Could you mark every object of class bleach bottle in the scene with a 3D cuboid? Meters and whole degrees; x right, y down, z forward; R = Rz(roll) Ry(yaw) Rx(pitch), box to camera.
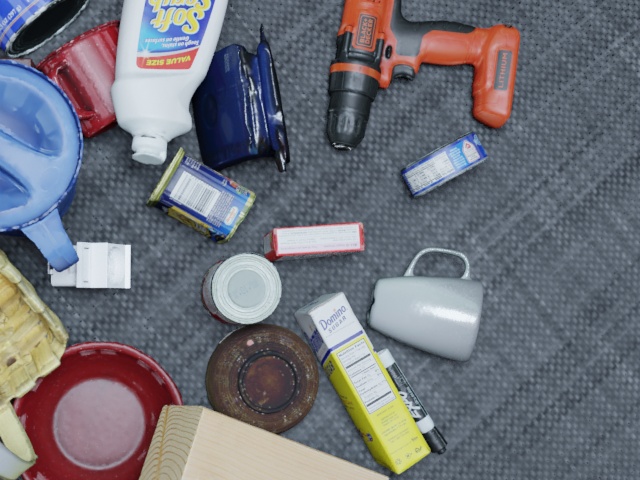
[{"bbox_3d":[-0.133,-0.189,0.985,0.102,0.068,0.251,12,72,-20],"label":"bleach bottle"}]

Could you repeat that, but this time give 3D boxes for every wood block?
[{"bbox_3d":[-0.052,0.228,0.980,0.205,0.090,0.091,26,71,-26],"label":"wood block"}]

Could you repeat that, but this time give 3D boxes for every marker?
[{"bbox_3d":[0.092,0.165,1.083,0.020,0.020,0.121,-33,92,-11],"label":"marker"}]

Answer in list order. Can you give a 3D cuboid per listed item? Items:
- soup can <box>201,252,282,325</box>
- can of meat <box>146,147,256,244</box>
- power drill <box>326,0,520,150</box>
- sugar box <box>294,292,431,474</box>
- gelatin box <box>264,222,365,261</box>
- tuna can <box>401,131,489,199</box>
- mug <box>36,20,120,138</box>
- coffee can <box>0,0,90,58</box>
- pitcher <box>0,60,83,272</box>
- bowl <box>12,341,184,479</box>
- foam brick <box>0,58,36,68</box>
[{"bbox_3d":[-0.076,0.048,1.018,0.068,0.102,0.068,1,85,-11],"label":"soup can"},{"bbox_3d":[-0.114,-0.039,1.019,0.084,0.102,0.057,30,82,-9],"label":"can of meat"},{"bbox_3d":[0.103,-0.168,1.090,0.187,0.057,0.184,11,84,-10],"label":"power drill"},{"bbox_3d":[0.038,0.137,1.038,0.048,0.093,0.176,-32,91,-12],"label":"sugar box"},{"bbox_3d":[-0.007,0.001,1.049,0.089,0.073,0.030,-5,86,-11],"label":"gelatin box"},{"bbox_3d":[0.125,-0.076,1.073,0.086,0.086,0.034,-28,90,-11],"label":"tuna can"},{"bbox_3d":[-0.213,-0.147,1.006,0.093,0.117,0.081,-28,97,25],"label":"mug"},{"bbox_3d":[-0.297,-0.257,1.000,0.102,0.103,0.140,-40,93,-11],"label":"coffee can"},{"bbox_3d":[-0.264,-0.055,0.920,0.145,0.243,0.149,13,84,-9],"label":"pitcher"},{"bbox_3d":[-0.209,0.176,1.008,0.162,0.055,0.162,1,86,-10],"label":"bowl"},{"bbox_3d":[-0.309,-0.142,1.015,0.078,0.051,0.053,-3,86,-11],"label":"foam brick"}]
